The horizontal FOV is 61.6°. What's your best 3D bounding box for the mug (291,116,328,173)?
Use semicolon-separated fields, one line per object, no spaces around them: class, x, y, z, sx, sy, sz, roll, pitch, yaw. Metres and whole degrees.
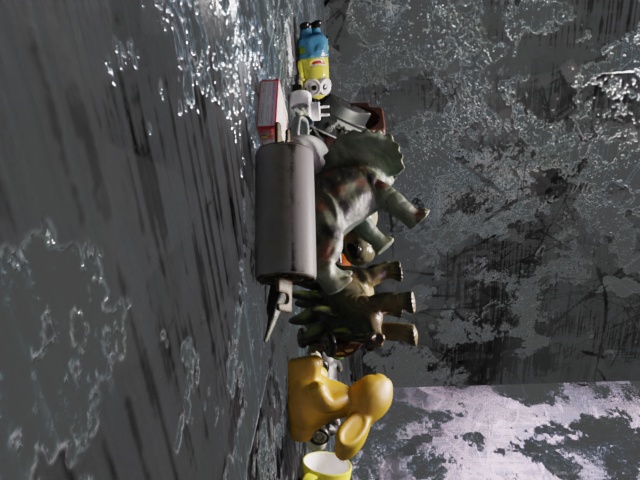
mug;-0.032;-0.146;0.871;0.107;0.081;0.109;-23;119;-76

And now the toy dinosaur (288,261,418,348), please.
toy dinosaur;0.044;0.092;0.904;0.471;0.199;0.105;-103;-170;-81

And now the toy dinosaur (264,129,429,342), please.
toy dinosaur;0.018;-0.039;0.797;0.192;0.405;0.131;50;-39;6

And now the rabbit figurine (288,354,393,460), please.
rabbit figurine;0.035;0.264;0.875;0.121;0.173;0.162;88;-2;-51

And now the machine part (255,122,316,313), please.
machine part;-0.043;-0.031;0.672;0.079;0.079;0.243;70;16;-74

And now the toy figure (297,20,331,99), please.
toy figure;-0.014;-0.424;1.286;0.089;0.082;0.180;-62;147;-77

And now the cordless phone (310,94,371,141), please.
cordless phone;0.025;-0.203;1.153;0.089;0.146;0.184;-6;-112;62

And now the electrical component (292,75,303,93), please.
electrical component;-0.046;-0.304;1.154;0.063;0.021;0.094;30;59;-85

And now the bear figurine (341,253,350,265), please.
bear figurine;0.046;0.132;1.472;0.131;0.120;0.196;87;-2;-50

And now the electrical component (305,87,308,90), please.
electrical component;-0.031;-0.304;1.240;0.102;0.045;0.078;-81;-165;-58

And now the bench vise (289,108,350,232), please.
bench vise;0.007;-0.128;0.998;0.240;0.224;0.129;57;0;0

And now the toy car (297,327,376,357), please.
toy car;0.027;0.178;0.943;0.202;0.089;0.053;171;-82;-68

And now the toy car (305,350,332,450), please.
toy car;-0.009;0.309;1.031;0.073;0.056;0.201;-64;150;-68

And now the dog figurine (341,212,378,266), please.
dog figurine;0.078;-0.053;1.144;0.172;0.121;0.190;43;40;-61

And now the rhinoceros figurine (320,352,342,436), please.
rhinoceros figurine;0.014;0.331;1.176;0.112;0.073;0.190;82;6;-56

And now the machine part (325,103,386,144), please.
machine part;0.059;-0.260;1.323;0.201;0.202;0.087;-87;177;-53

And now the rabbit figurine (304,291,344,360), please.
rabbit figurine;0.007;0.174;1.161;0.170;0.121;0.159;11;82;-67

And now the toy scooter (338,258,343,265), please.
toy scooter;-0.002;-0.004;1.160;0.135;0.075;0.183;57;-6;49
